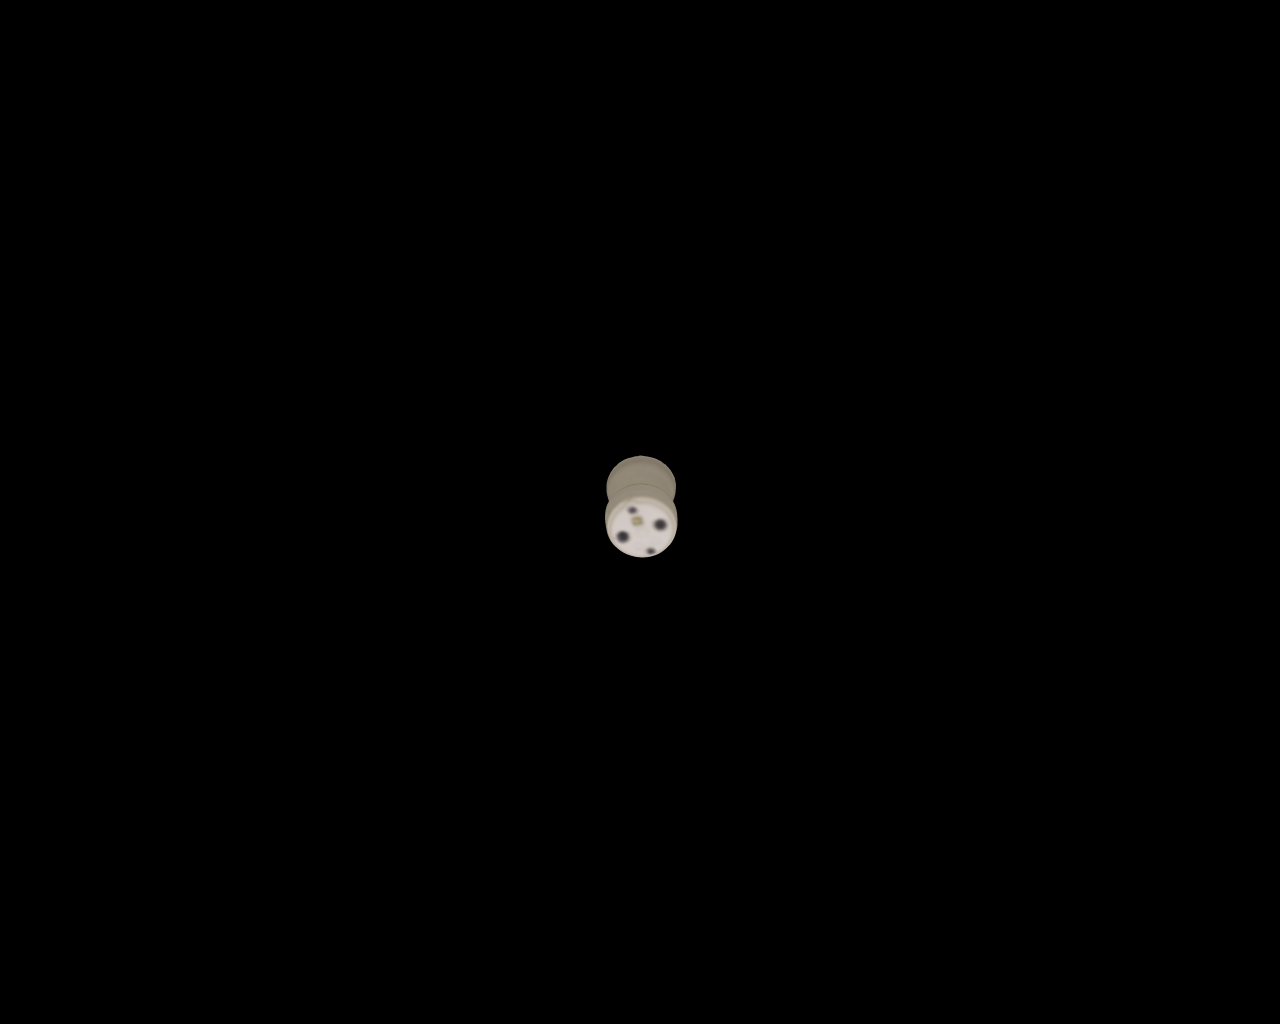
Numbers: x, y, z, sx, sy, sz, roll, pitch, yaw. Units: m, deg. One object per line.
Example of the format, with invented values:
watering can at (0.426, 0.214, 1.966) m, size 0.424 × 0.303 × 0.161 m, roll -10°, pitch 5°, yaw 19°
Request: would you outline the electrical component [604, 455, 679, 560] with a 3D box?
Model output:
electrical component at (0.001, -0.003, 0.650) m, size 0.045 × 0.044 × 0.055 m, roll 0°, pitch 30°, yaw 0°
